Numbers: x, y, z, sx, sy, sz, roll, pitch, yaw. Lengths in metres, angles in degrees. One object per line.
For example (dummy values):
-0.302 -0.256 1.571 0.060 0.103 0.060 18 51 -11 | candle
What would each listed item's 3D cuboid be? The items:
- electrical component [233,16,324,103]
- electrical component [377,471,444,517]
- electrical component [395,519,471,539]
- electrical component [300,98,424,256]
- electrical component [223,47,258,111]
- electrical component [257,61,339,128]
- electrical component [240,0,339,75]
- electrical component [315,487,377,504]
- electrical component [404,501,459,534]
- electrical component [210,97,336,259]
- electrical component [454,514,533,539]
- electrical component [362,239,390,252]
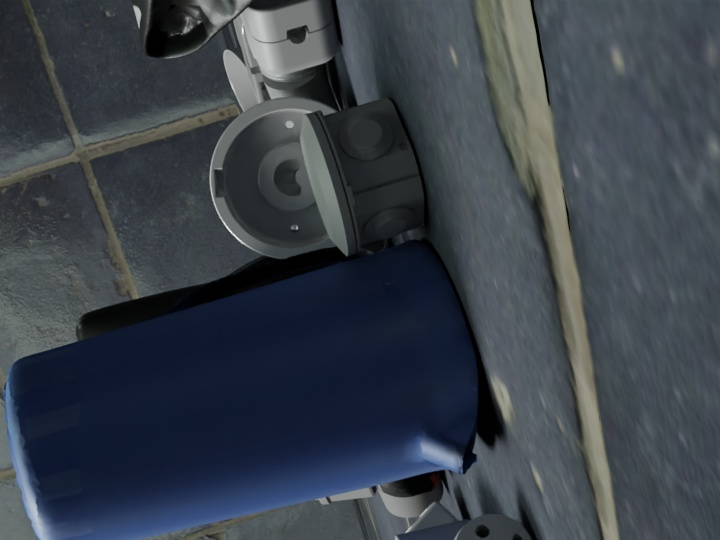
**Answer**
-0.062 -0.172 0.804 0.095 0.054 0.059 79 172 -47 | electrical component
0.038 0.164 0.860 0.055 0.055 0.047 -117 8 -59 | electrical component
0.068 0.209 0.671 0.108 0.060 0.108 163 90 -84 | electrical component
0.001 -0.052 0.586 0.080 0.051 0.080 163 90 -84 | electrical component
-0.076 -0.153 0.947 0.099 0.064 0.099 163 90 -84 | electrical component
-0.046 -0.135 0.761 0.081 0.043 0.043 68 180 -49 | electrical component
-0.051 -0.173 0.699 0.059 0.054 0.095 79 171 -48 | electrical component
-0.019 0.118 0.895 0.108 0.056 0.108 -71 -36 -55 | electrical component
0.061 0.221 0.791 0.077 0.065 0.047 42 168 10 | electrical component
-0.046 -0.066 0.737 0.060 0.108 0.108 -106 0 -78 | electrical component
0.072 0.160 0.573 0.055 0.045 0.045 80 170 -52 | electrical component
0.000 0.000 0.780 0.079 0.043 0.077 -114 9 -50 | electrical component
